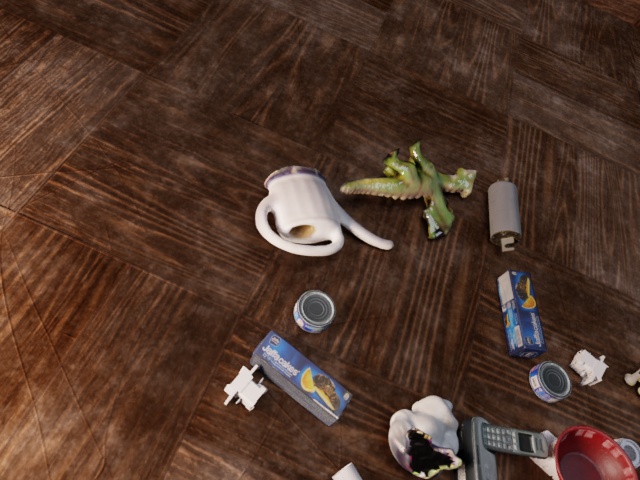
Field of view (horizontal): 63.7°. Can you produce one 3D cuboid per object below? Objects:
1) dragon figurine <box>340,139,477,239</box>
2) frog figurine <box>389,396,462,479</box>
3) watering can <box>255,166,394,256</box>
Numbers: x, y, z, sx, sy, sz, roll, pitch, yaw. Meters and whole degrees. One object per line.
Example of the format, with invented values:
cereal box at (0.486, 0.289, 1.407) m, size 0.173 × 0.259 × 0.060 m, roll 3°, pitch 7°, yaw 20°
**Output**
dragon figurine at (0.253, -0.113, 1.309) m, size 0.415 × 0.120 × 0.244 m, roll -30°, pitch 79°, yaw -32°
frog figurine at (0.201, 0.367, 0.991) m, size 0.137 × 0.121 × 0.161 m, roll 18°, pitch 18°, yaw 4°
watering can at (0.004, -0.060, 1.196) m, size 0.348 × 0.102 × 0.229 m, roll 3°, pitch 56°, yaw -32°
